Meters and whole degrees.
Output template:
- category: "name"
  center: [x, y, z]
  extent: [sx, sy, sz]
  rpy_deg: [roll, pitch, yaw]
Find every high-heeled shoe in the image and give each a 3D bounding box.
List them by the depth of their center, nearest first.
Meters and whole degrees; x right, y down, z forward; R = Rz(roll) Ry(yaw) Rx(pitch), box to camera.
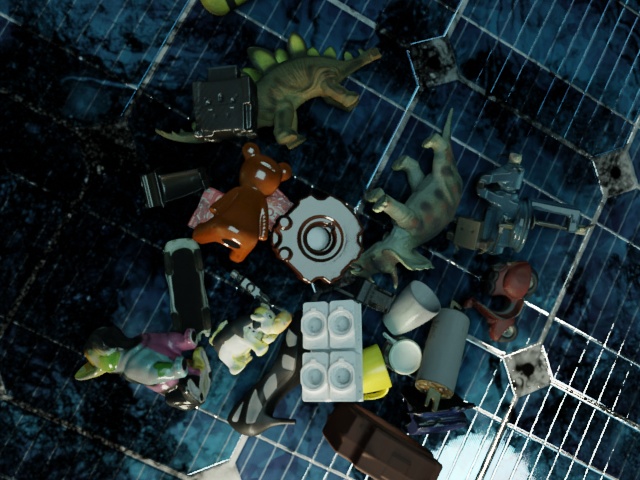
- category: "high-heeled shoe"
  center: [-0.101, 0.260, 1.065]
  extent: [0.145, 0.086, 0.248]
  rpy_deg: [0, 68, 19]

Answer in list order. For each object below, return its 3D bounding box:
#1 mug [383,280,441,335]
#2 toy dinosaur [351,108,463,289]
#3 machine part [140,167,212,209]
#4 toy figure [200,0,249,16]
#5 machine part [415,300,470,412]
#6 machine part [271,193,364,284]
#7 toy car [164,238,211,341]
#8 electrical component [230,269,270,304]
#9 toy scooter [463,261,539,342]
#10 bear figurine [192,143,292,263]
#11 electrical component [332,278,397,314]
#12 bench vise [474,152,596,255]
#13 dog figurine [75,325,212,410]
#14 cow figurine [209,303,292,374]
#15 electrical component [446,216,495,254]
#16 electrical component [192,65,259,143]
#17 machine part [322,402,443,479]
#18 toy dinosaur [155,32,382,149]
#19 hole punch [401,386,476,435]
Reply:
- category: "mug"
  center: [0.184, 0.141, 1.098]
  extent: [0.107, 0.109, 0.081]
  rpy_deg: [-45, 77, 28]
- category: "toy dinosaur"
  center: [0.218, -0.078, 1.105]
  extent: [0.405, 0.131, 0.192]
  rpy_deg: [-48, 108, -13]
- category: "machine part"
  center: [-0.280, -0.107, 1.037]
  extent: [0.139, 0.039, 0.084]
  rpy_deg: [-10, 85, 9]
- category: "toy figure"
  center: [-0.155, -0.513, 1.069]
  extent: [0.180, 0.082, 0.089]
  rpy_deg: [-24, 90, -13]
- category: "machine part"
  center: [0.248, 0.225, 1.080]
  extent: [0.079, 0.079, 0.243]
  rpy_deg: [29, 58, -8]
- category: "machine part"
  center: [-0.002, -0.003, 1.023]
  extent: [0.179, 0.056, 0.179]
  rpy_deg: [0, 90, -12]
- category: "toy car"
  center: [-0.256, 0.097, 1.036]
  extent: [0.073, 0.056, 0.201]
  rpy_deg: [-8, 90, -16]
- category: "electrical component"
  center: [-0.138, 0.092, 1.052]
  extent: [0.094, 0.063, 0.021]
  rpy_deg: [41, 81, -5]
- category: "toy scooter"
  center: [0.378, 0.119, 1.142]
  extent: [0.135, 0.075, 0.183]
  rpy_deg: [21, 88, -11]
- category: "bear figurine"
  center: [-0.144, -0.073, 1.019]
  extent: [0.120, 0.132, 0.196]
  rpy_deg: [27, 64, -21]
- category: "electrical component"
  center: [0.087, 0.105, 1.090]
  extent: [0.119, 0.075, 0.047]
  rpy_deg: [27, 83, -5]
- category: "bench vise"
  center: [0.440, -0.066, 1.128]
  extent: [0.241, 0.129, 0.223]
  rpy_deg: [12, 93, 7]
- category: "dog figurine"
  center: [-0.328, 0.233, 0.990]
  extent: [0.219, 0.108, 0.191]
  rpy_deg: [-3, 129, 9]
- category: "cow figurine"
  center: [-0.132, 0.172, 1.022]
  extent: [0.167, 0.068, 0.098]
  rpy_deg: [-43, 89, 19]
- category: "electrical component"
  center: [0.312, -0.010, 1.126]
  extent: [0.045, 0.102, 0.078]
  rpy_deg: [-4, 102, -48]
- category: "electrical component"
  center: [-0.176, -0.252, 0.996]
  extent: [0.115, 0.058, 0.134]
  rpy_deg: [-5, 85, 6]
- category: "machine part"
  center: [0.115, 0.391, 1.016]
  extent: [0.201, 0.201, 0.087]
  rpy_deg: [32, 79, -7]
- category: "toy dinosaur"
  center: [-0.088, -0.280, 1.064]
  extent: [0.471, 0.105, 0.198]
  rpy_deg: [-31, 86, -6]
- category: "hole punch"
  center: [0.230, 0.357, 1.087]
  extent: [0.142, 0.116, 0.092]
  rpy_deg: [-1, 96, -10]
